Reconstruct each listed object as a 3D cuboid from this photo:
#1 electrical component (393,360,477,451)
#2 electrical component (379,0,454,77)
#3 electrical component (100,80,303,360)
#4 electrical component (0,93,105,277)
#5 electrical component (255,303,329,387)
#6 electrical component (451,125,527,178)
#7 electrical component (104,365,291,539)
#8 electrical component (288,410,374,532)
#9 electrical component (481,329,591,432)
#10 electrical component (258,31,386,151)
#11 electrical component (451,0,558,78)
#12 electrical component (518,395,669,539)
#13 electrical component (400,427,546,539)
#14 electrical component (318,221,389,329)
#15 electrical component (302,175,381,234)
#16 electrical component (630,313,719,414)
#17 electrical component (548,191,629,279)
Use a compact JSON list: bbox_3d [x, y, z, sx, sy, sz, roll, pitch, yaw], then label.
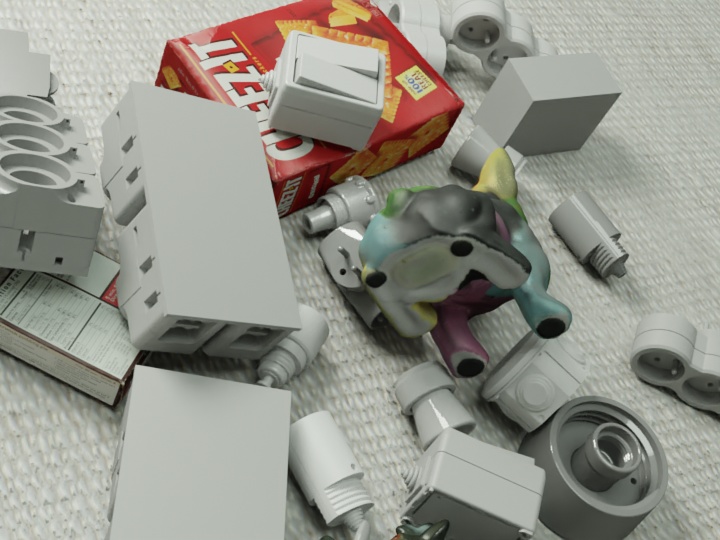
[{"bbox_3d":[0.055,0.102,0.804,0.045,0.045,0.055,-13,61,-30],"label":"electrical component"},{"bbox_3d":[0.066,-0.233,1.046,0.074,0.052,0.138,6,54,-19],"label":"electrical component"},{"bbox_3d":[-0.118,-0.032,0.769,0.105,0.060,0.186,9,56,-38],"label":"electrical component"},{"bbox_3d":[-0.235,-0.065,0.749,0.089,0.061,0.150,8,28,-25],"label":"electrical component"},{"bbox_3d":[-0.053,0.059,0.792,0.040,0.040,0.078,31,50,1],"label":"electrical component"},{"bbox_3d":[0.117,-0.098,0.975,0.055,0.045,0.045,36,50,4],"label":"electrical component"},{"bbox_3d":[-0.106,0.163,0.682,0.105,0.060,0.186,12,52,-15],"label":"electrical component"},{"bbox_3d":[-0.020,0.143,0.744,0.043,0.043,0.081,-17,64,-32],"label":"electrical component"},{"bbox_3d":[0.136,0.082,0.831,0.051,0.080,0.080,43,51,4],"label":"electrical component"},{"bbox_3d":[-0.031,-0.145,0.845,0.096,0.061,0.061,13,55,-14],"label":"electrical component"},{"bbox_3d":[0.143,-0.229,1.050,0.138,0.052,0.073,33,44,-34],"label":"electrical component"},{"bbox_3d":[0.181,0.147,0.813,0.108,0.060,0.108,11,52,-15],"label":"electrical component"},{"bbox_3d":[0.075,0.155,0.763,0.096,0.061,0.061,25,50,-4],"label":"electrical component"},{"bbox_3d":[0.000,0.000,0.838,0.043,0.079,0.077,-36,71,4],"label":"electrical component"},{"bbox_3d":[-0.017,-0.048,0.884,0.062,0.048,0.048,-23,67,-26],"label":"electrical component"},{"bbox_3d":[0.301,0.076,0.921,0.138,0.052,0.073,28,50,-2],"label":"electrical component"},{"bbox_3d":[0.210,-0.026,0.963,0.043,0.043,0.081,-22,67,-33],"label":"electrical component"}]
